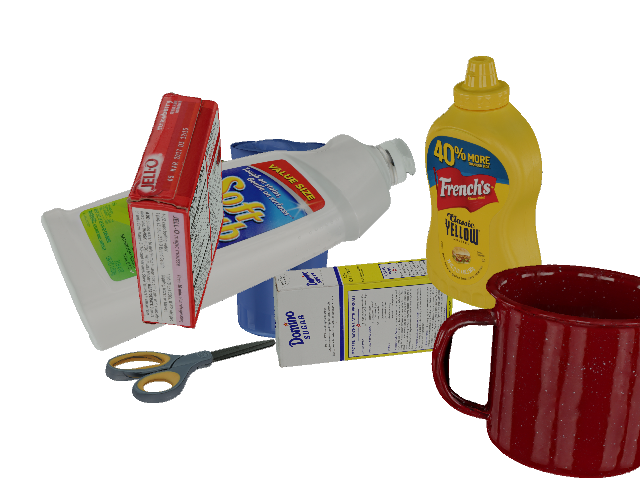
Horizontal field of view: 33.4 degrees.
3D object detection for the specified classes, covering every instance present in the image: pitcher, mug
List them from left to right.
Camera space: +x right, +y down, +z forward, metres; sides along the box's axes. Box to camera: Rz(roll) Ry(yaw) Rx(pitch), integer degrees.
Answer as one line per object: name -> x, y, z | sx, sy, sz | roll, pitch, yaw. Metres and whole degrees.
pitcher -> -0.048, -0.003, 1.336 | 0.145, 0.243, 0.148 | 11, 14, 38
mug -> 0.113, 0.063, 0.523 | 0.117, 0.081, 0.093 | 2, 14, -2

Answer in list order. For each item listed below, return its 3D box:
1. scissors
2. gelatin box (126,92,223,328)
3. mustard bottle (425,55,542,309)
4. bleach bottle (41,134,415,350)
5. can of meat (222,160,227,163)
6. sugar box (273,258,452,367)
scissors -> -0.130, 0.140, 1.160 | 0.201, 0.016, 0.096 | -2, 27, -21
gelatin box -> -0.068, -0.013, 0.512 | 0.030, 0.073, 0.089 | 7, -42, 3
mustard bottle -> 0.123, -0.045, 0.815 | 0.058, 0.192, 0.096 | -23, 31, -36
bleach bottle -> -0.056, -0.018, 0.736 | 0.250, 0.103, 0.068 | -23, -32, -11
can of meat -> -0.088, -0.021, 0.945 | 0.102, 0.084, 0.057 | 13, 47, 30
sugar box -> 0.042, 0.071, 1.067 | 0.176, 0.093, 0.048 | -3, 28, -5
